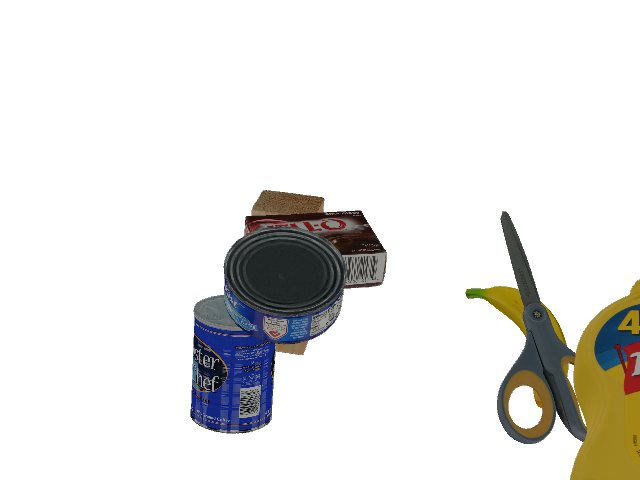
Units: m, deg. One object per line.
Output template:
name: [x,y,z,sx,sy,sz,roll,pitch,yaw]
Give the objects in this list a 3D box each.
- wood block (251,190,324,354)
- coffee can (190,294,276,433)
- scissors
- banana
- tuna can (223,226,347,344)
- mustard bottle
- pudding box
wood block: [-0.052,0.044,1.499,0.090,0.206,0.090,7,22,6]
coffee can: [-0.105,0.149,1.301,0.103,0.140,0.103,4,18,-1]
scissors: [0.154,0.073,0.828,0.096,0.202,0.016,-21,-26,-15]
banana: [0.223,0.104,1.137,0.069,0.037,0.198,-28,36,0]
tuna can: [-0.026,0.031,0.749,0.086,0.034,0.086,3,44,-4]
mustard bottle: [0.177,0.079,0.537,0.096,0.058,0.191,6,41,11]
pudding box: [-0.007,0.008,0.952,0.113,0.039,0.090,-1,27,-13]
